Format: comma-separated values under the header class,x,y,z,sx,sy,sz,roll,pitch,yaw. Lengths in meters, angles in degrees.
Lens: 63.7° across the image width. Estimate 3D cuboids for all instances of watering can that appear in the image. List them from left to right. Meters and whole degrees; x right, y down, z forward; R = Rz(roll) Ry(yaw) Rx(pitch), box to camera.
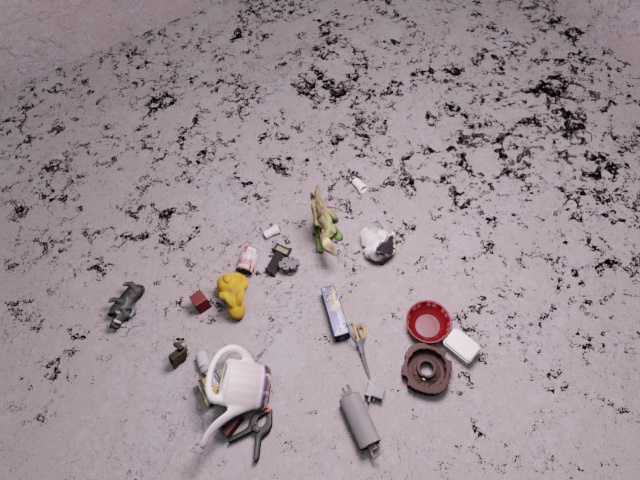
class,x,y,z,sx,sy,sz,roll,pitch,yaw
watering can,-0.277,0.521,1.714,0.224,0.102,0.356,14,53,-15

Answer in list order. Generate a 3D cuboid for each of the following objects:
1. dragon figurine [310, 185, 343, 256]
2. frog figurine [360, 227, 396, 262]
class,x,y,z,sx,sy,sz,roll,pitch,yaw
dragon figurine,0.006,-0.103,2.038,0.122,0.238,0.419,-16,61,2
frog figurine,0.218,0.017,2.038,0.160,0.121,0.139,11,64,53
